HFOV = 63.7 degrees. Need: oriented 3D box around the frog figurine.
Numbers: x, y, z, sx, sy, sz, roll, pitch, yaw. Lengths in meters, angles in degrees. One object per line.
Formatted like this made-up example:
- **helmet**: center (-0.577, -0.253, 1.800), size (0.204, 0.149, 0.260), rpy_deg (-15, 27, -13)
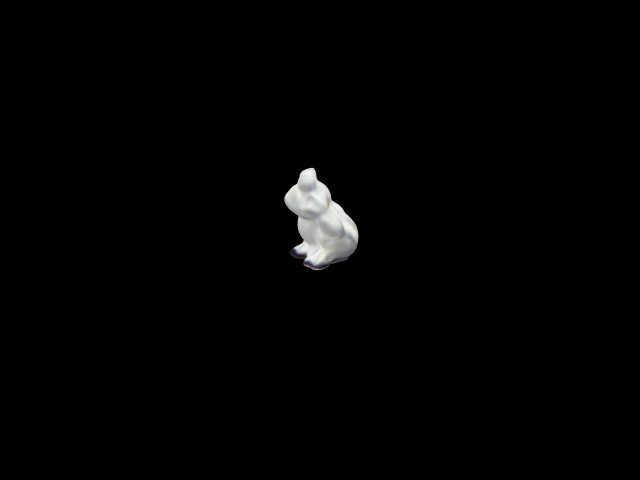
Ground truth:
- **frog figurine**: center (0.003, -0.043, 0.850), size (0.123, 0.157, 0.139), rpy_deg (-1, 17, -5)
